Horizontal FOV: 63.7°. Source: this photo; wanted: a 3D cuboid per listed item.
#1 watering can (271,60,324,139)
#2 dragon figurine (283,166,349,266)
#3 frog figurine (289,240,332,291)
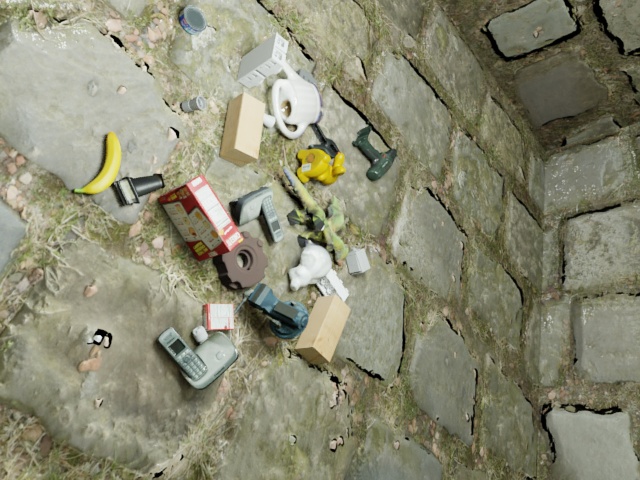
[{"bbox_3d":[-0.090,-0.535,1.842,0.104,0.346,0.226,-2,6,41],"label":"watering can"},{"bbox_3d":[0.006,-0.092,1.827,0.121,0.408,0.246,-15,9,30],"label":"dragon figurine"},{"bbox_3d":[-0.035,0.096,1.689,0.123,0.134,0.163,17,45,15],"label":"frog figurine"}]
